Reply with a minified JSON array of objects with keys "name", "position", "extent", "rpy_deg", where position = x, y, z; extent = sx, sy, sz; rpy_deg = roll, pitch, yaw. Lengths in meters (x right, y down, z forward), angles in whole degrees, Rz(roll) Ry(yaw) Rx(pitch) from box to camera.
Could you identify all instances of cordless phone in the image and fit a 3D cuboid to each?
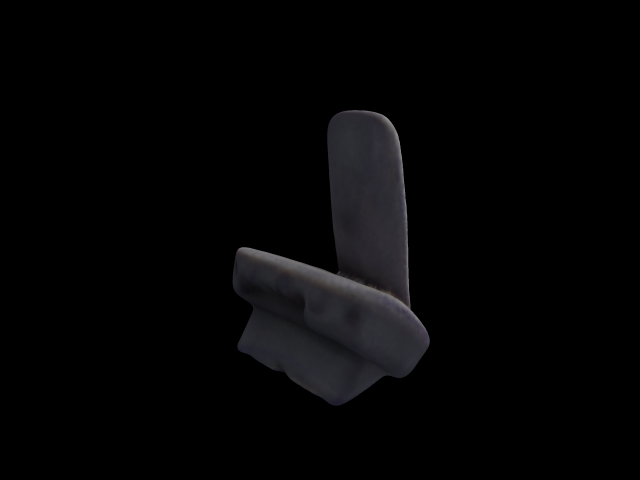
[{"name":"cordless phone","position":[0.004,0.001,0.400],"extent":[0.147,0.185,0.094],"rpy_deg":[14,22,38]}]
